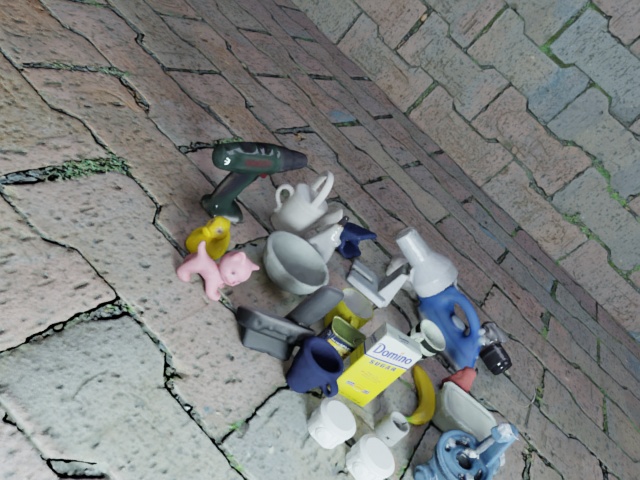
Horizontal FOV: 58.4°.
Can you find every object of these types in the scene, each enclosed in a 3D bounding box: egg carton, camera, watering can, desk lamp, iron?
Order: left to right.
[{"bbox_3d":[-0.023,-0.090,1.416,0.173,0.193,0.100,18,36,-40],"label":"watering can"},{"bbox_3d":[0.214,0.079,1.469,0.203,0.213,0.118,39,27,-8],"label":"desk lamp"},{"bbox_3d":[0.261,0.103,1.658,0.150,0.069,0.107,42,27,-2],"label":"egg carton"},{"bbox_3d":[0.374,0.231,1.546,0.119,0.141,0.257,13,39,-45],"label":"iron"},{"bbox_3d":[0.482,0.307,1.627,0.144,0.100,0.136,10,41,-47],"label":"camera"}]

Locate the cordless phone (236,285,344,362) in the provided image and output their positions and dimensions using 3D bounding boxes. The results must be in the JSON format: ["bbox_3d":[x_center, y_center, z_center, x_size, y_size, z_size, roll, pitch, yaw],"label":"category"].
[{"bbox_3d":[-0.055,0.129,1.063,0.148,0.184,0.094,23,33,-34],"label":"cordless phone"}]

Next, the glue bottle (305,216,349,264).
[{"bbox_3d":[0.012,0.005,1.348,0.078,0.173,0.037,44,27,2],"label":"glue bottle"}]

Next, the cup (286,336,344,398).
[{"bbox_3d":[-0.013,0.249,1.047,0.092,0.094,0.117,15,38,-43],"label":"cup"}]

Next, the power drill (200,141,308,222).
[{"bbox_3d":[-0.161,-0.137,1.280,0.230,0.208,0.075,7,43,-49],"label":"power drill"}]

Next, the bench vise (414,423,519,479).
[{"bbox_3d":[0.307,0.407,1.113,0.208,0.219,0.121,-1,50,-54],"label":"bench vise"}]

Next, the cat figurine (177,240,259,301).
[{"bbox_3d":[-0.185,0.048,1.080,0.128,0.117,0.067,35,28,-16],"label":"cat figurine"}]

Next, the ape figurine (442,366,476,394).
[{"bbox_3d":[0.343,0.343,1.396,0.078,0.092,0.076,25,32,-32],"label":"ape figurine"}]

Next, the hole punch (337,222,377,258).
[{"bbox_3d":[0.085,-0.014,1.565,0.101,0.091,0.109,52,28,18],"label":"hole punch"}]

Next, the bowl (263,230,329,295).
[{"bbox_3d":[-0.066,0.063,1.267,0.168,0.074,0.167,32,29,-20],"label":"bowl"}]

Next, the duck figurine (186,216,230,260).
[{"bbox_3d":[-0.213,-0.013,1.165,0.077,0.086,0.105,50,27,13],"label":"duck figurine"}]
